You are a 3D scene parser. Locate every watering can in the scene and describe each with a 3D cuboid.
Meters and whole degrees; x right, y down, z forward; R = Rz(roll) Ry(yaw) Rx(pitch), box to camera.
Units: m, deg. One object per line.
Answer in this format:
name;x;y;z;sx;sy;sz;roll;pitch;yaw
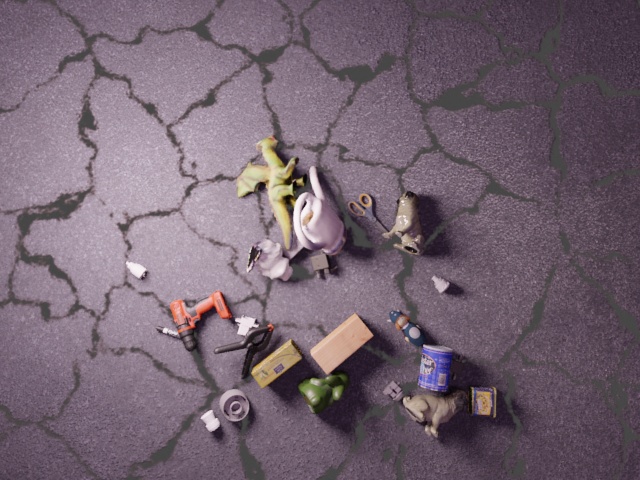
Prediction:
watering can;0.005;-0.090;1.795;0.103;0.356;0.221;-25;-54;34

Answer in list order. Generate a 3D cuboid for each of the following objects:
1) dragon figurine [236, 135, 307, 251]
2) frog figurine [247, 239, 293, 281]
dragon figurine;-0.182;-0.179;1.835;0.243;0.413;0.121;7;-8;17
frog figurine;-0.166;0.071;1.803;0.159;0.135;0.125;16;23;-26
